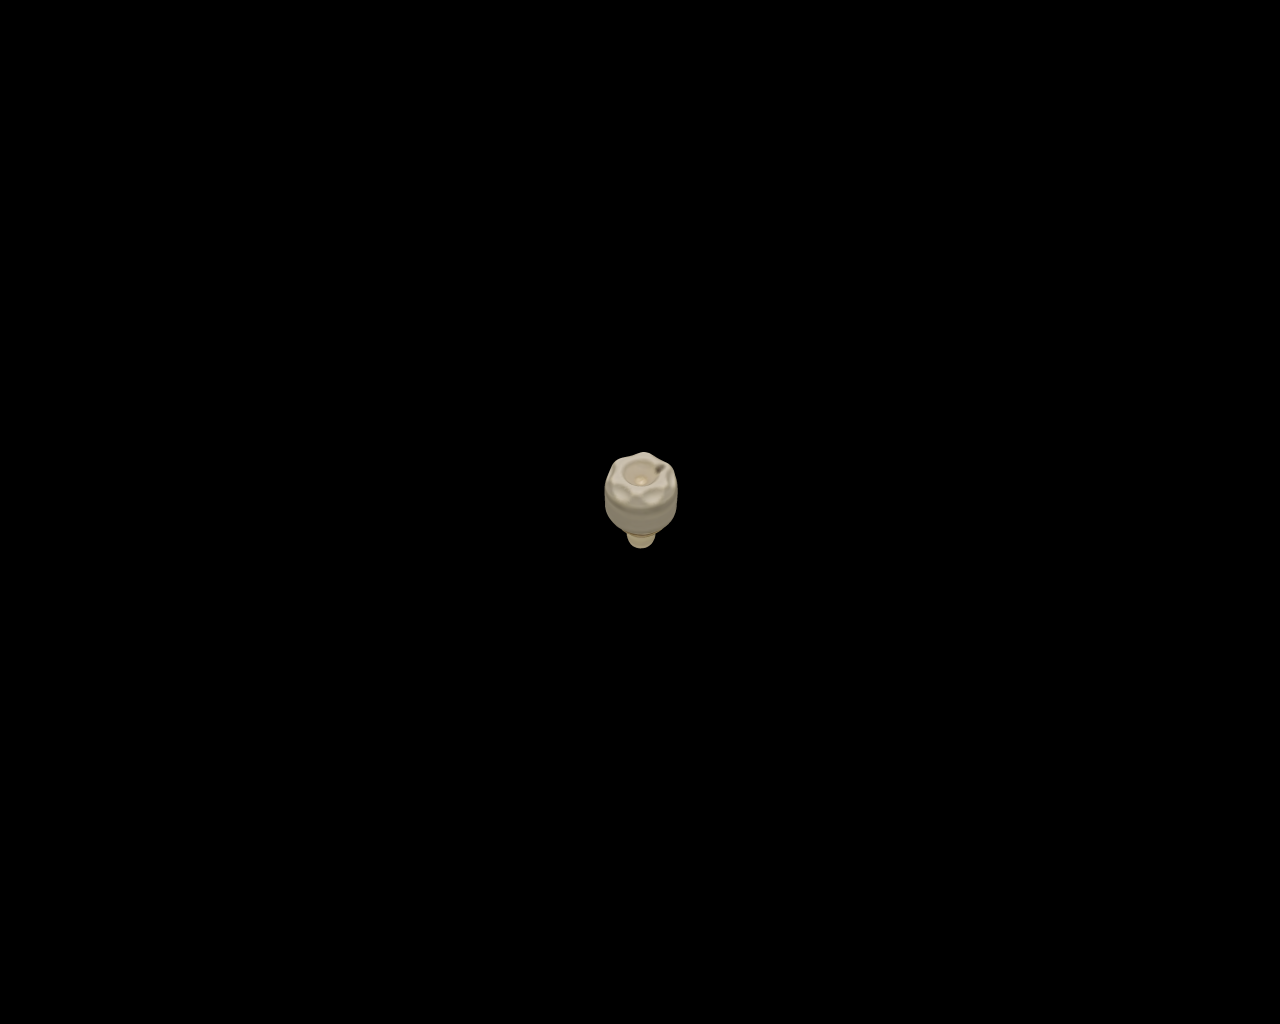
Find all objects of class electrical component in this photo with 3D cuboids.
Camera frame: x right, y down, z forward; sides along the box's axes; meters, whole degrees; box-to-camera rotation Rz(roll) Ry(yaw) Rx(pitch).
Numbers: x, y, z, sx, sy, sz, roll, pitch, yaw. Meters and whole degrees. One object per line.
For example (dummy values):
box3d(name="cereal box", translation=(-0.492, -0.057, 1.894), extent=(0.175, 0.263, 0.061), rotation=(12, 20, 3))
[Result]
box3d(name="electrical component", translation=(0.001, -0.003, 0.650), extent=(0.043, 0.043, 0.062), rotation=(0, -45, 0))
